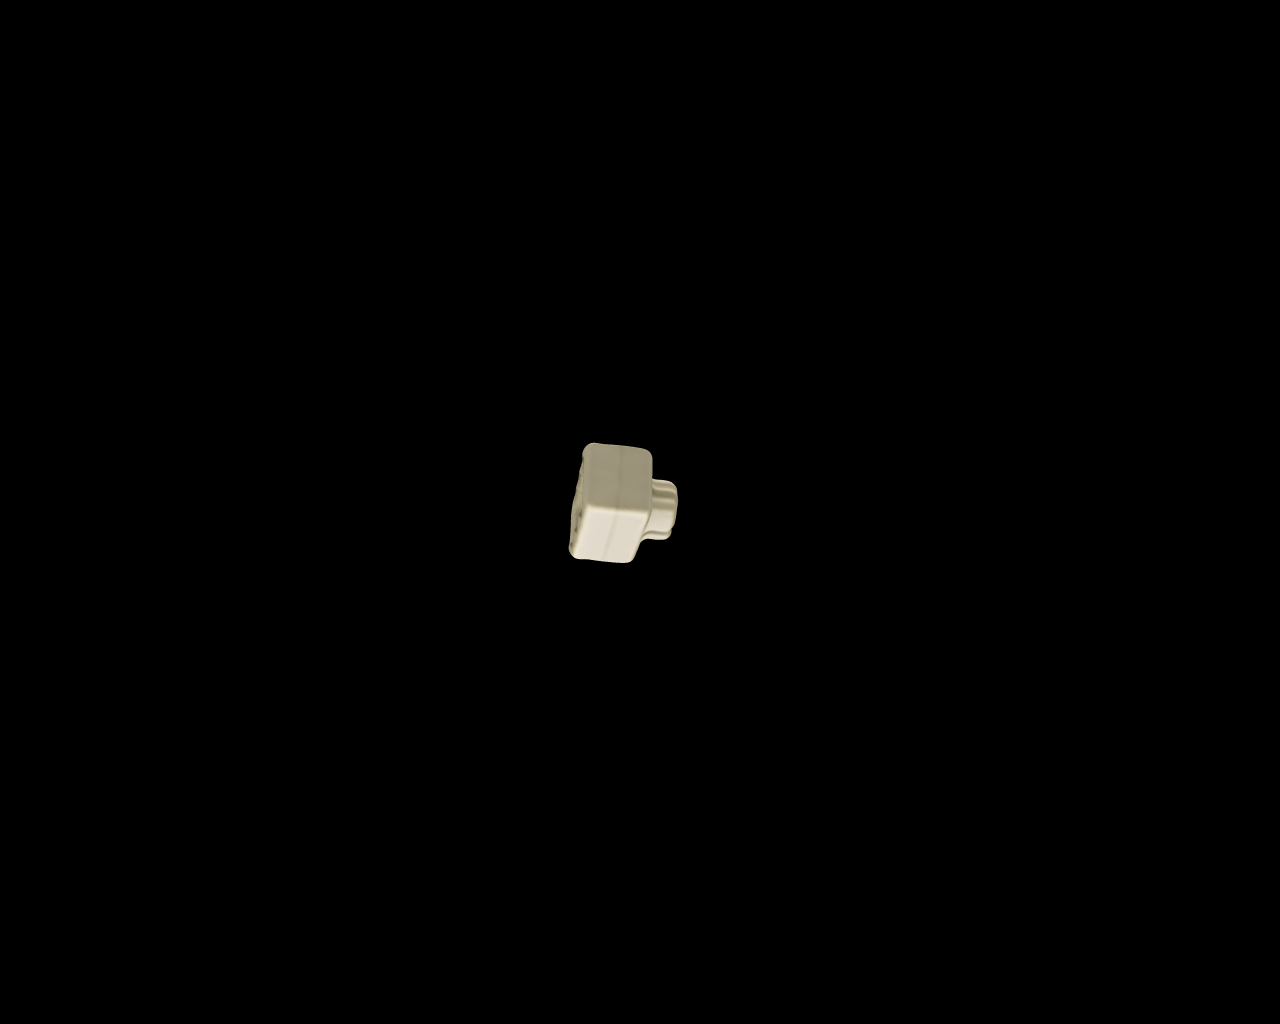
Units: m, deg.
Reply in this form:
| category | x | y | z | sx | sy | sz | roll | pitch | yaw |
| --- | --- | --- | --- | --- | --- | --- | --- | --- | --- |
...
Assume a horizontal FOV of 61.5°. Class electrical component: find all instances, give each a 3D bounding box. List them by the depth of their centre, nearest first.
| category | x | y | z | sx | sy | sz | roll | pitch | yaw |
| --- | --- | --- | --- | --- | --- | --- | --- | --- | --- |
| electrical component | 0.001 | -0.003 | 0.650 | 0.077 | 0.047 | 0.065 | 6 | -32 | -9 |
